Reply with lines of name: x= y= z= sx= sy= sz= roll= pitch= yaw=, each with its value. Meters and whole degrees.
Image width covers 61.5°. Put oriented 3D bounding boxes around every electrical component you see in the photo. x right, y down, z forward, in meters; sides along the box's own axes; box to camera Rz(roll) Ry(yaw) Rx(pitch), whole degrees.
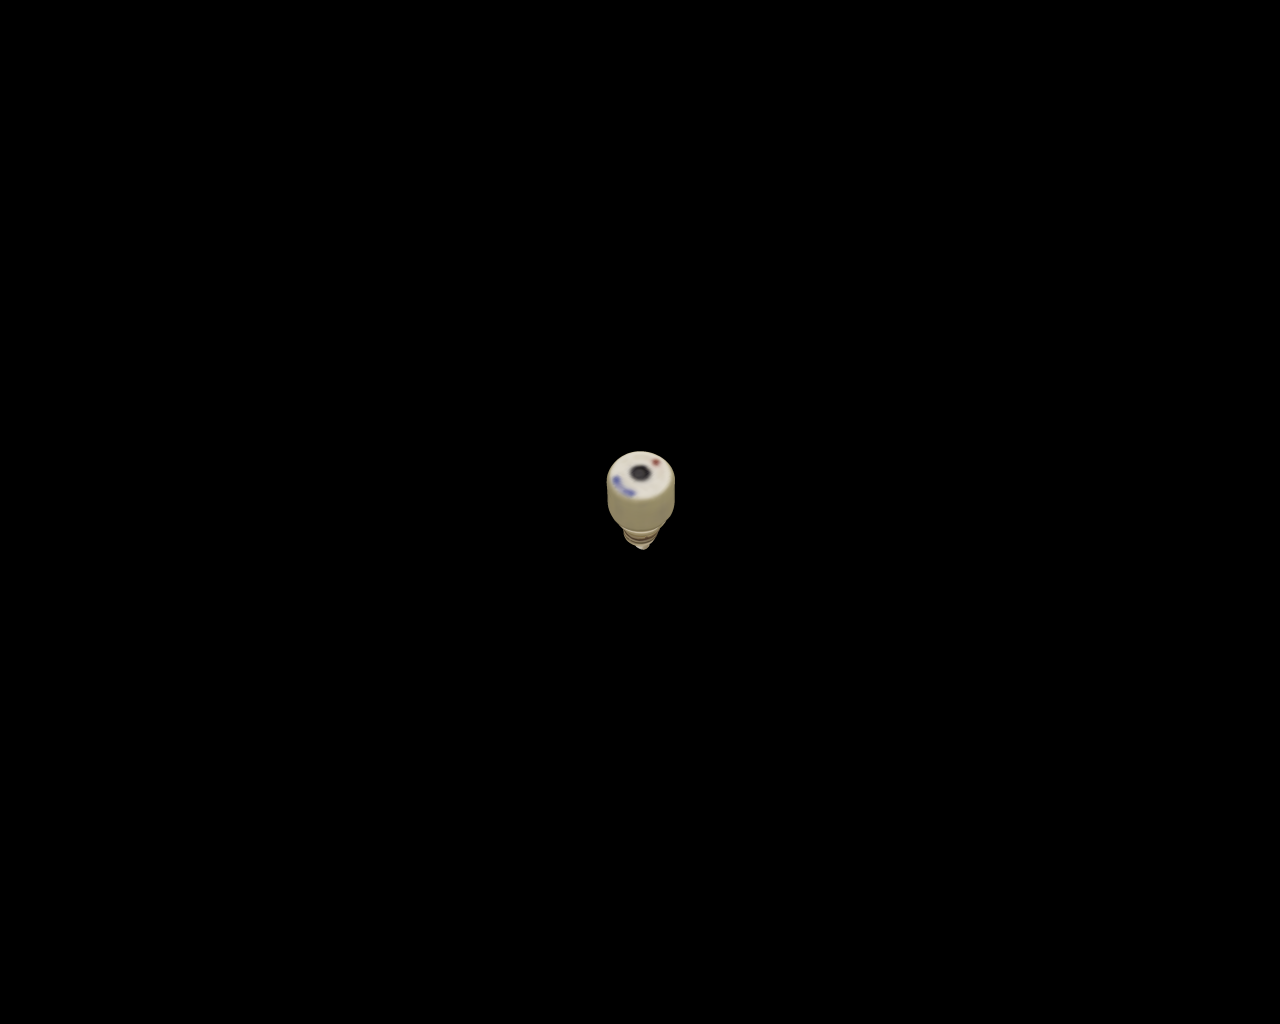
electrical component: x=0.001 y=-0.003 z=0.650 sx=0.040 sy=0.040 sz=0.078 roll=0 pitch=-37 yaw=0
